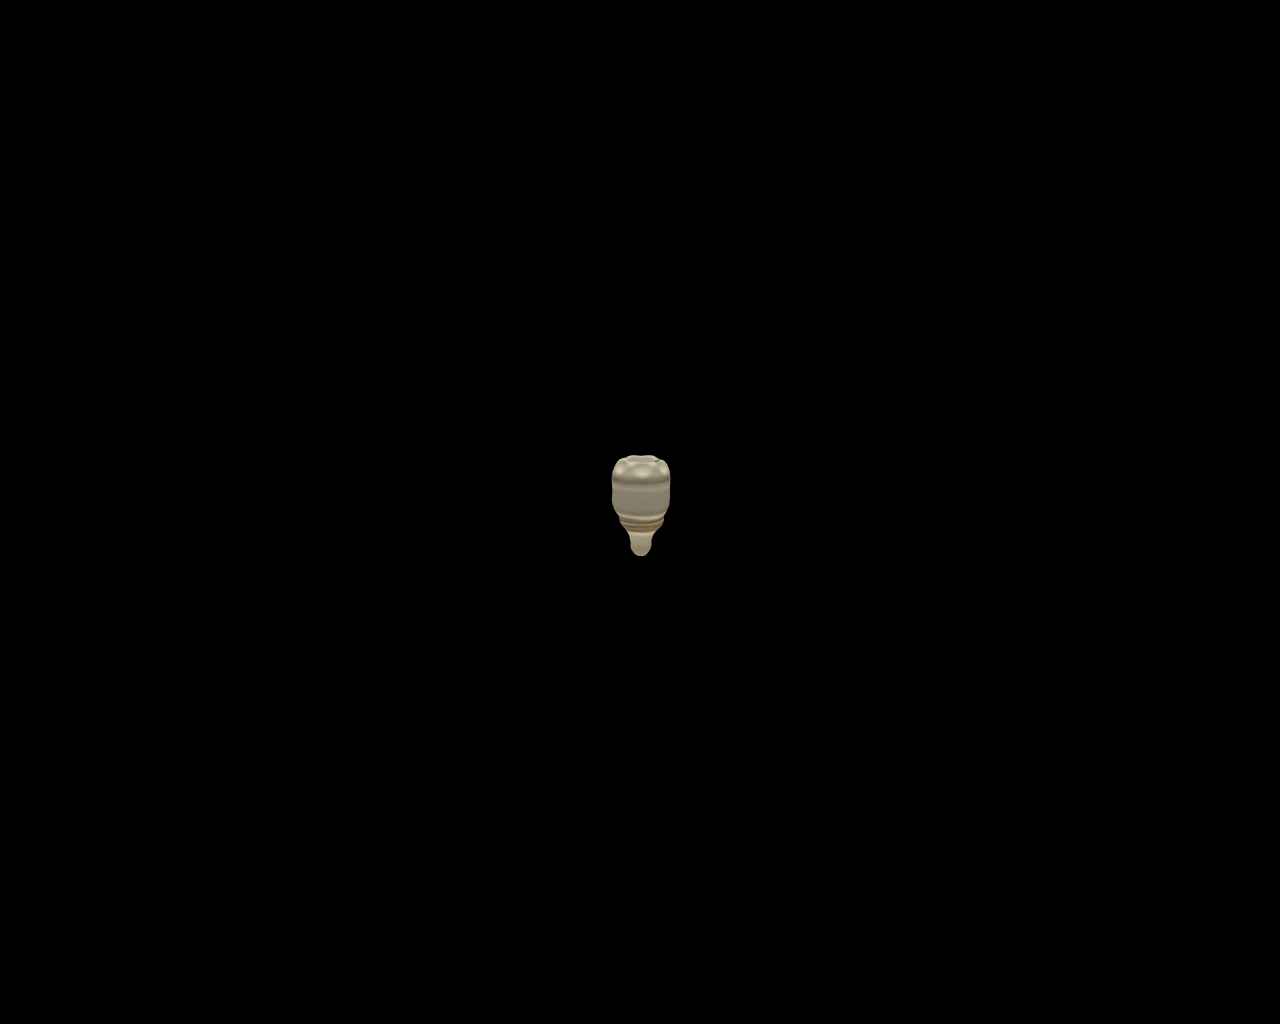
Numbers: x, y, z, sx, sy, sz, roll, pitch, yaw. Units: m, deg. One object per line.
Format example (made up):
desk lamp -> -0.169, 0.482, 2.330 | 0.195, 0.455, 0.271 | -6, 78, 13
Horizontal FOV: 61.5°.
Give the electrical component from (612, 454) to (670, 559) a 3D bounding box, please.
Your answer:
electrical component -> 0.001, -0.003, 0.650 | 0.035, 0.061, 0.035 | 0, 14, 0
